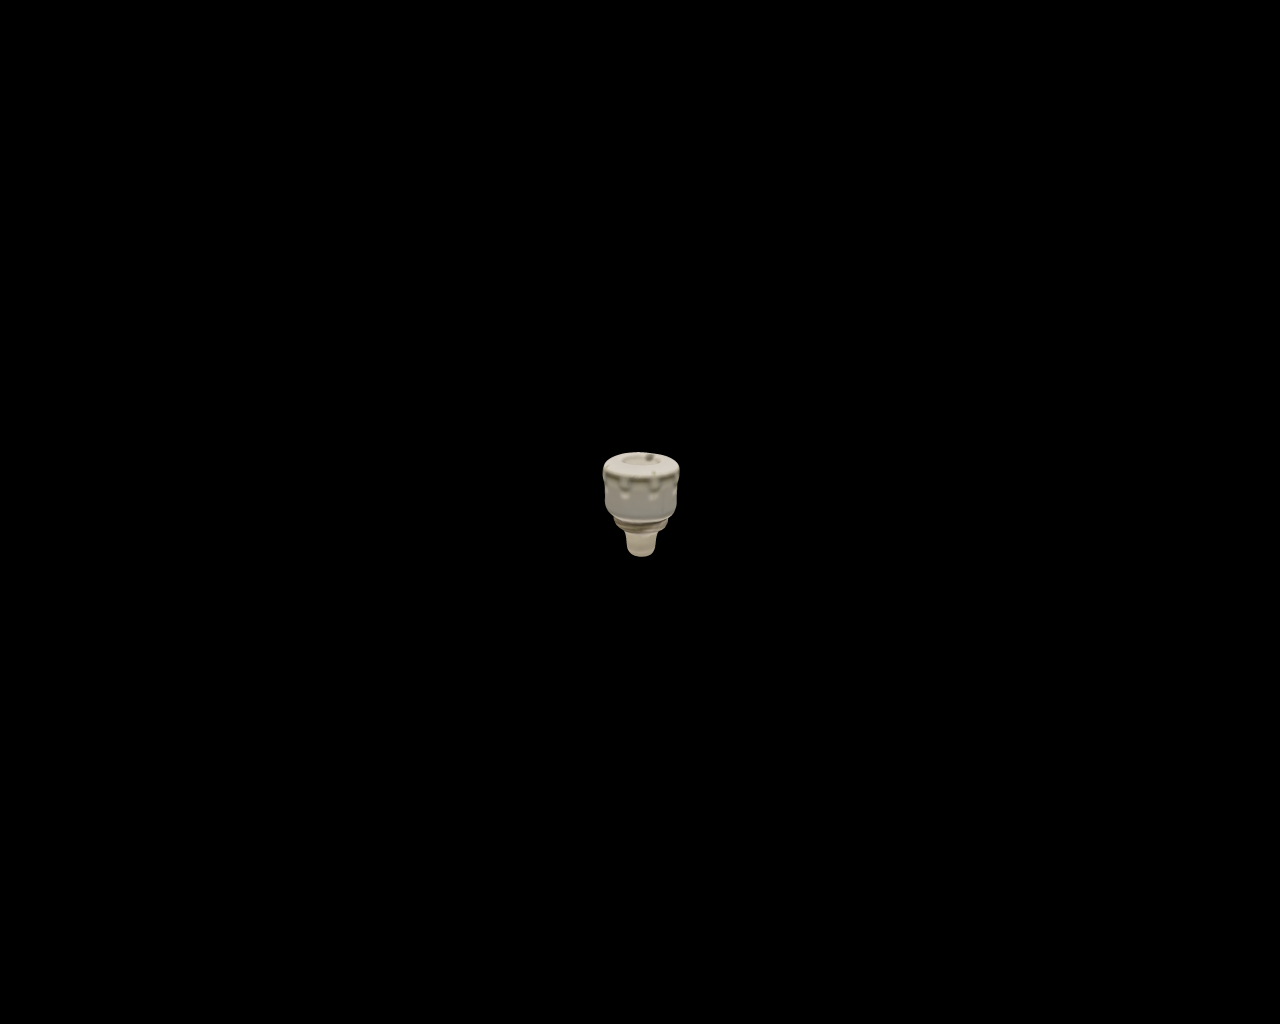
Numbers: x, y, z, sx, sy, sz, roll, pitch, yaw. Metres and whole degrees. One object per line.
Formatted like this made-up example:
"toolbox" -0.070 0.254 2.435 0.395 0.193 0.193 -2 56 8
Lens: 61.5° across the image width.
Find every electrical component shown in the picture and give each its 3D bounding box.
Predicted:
"electrical component" 0.001 -0.003 0.650 0.048 0.062 0.048 0 18 0
